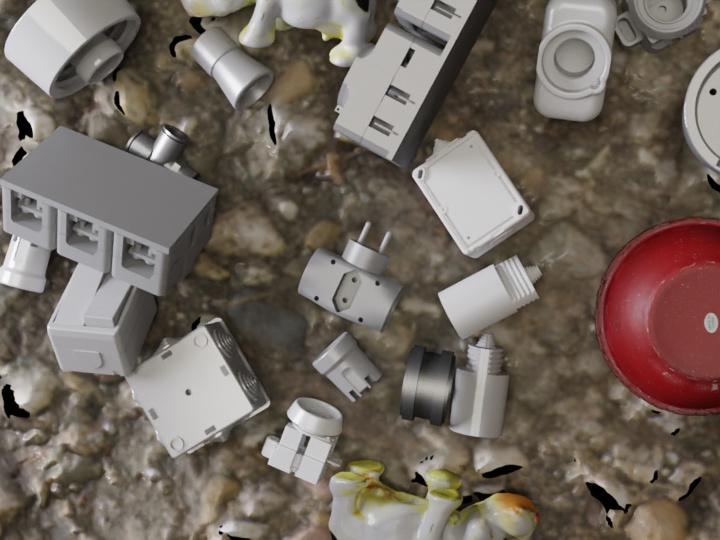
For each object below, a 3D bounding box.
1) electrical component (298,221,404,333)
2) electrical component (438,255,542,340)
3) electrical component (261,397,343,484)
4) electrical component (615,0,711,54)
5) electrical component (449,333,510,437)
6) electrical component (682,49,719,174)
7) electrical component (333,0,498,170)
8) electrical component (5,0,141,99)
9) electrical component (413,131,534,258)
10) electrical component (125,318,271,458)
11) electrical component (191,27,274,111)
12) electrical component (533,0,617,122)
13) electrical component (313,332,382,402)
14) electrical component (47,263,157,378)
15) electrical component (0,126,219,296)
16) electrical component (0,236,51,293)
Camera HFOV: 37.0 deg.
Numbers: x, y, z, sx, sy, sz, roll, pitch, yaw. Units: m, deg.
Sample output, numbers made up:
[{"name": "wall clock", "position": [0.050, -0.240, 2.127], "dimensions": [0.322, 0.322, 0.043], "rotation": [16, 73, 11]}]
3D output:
[{"name": "electrical component", "position": [0.000, 0.000, 0.886], "dimensions": [0.077, 0.043, 0.079], "rotation": [25, 95, 7]}, {"name": "electrical component", "position": [0.109, 0.019, 0.870], "dimensions": [0.081, 0.043, 0.043], "rotation": [-28, 87, 8]}, {"name": "electrical component", "position": [-0.043, 0.140, 0.896], "dimensions": [0.066, 0.048, 0.055], "rotation": [22, 102, 8]}, {"name": "electrical component", "position": [0.237, -0.205, 0.838], "dimensions": [0.078, 0.057, 0.058], "rotation": [-29, 87, 8]}, {"name": "electrical component", "position": [0.099, 0.091, 0.874], "dimensions": [0.043, 0.043, 0.081], "rotation": [7, 93, 8]}, {"name": "electrical component", "position": [0.301, -0.120, 0.829], "dimensions": [0.108, 0.060, 0.108], "rotation": [0, 91, 9]}, {"name": "electrical component", "position": [0.049, -0.178, 0.843], "dimensions": [0.060, 0.105, 0.186], "rotation": [29, 95, 7]}, {"name": "electrical component", "position": [-0.230, -0.188, 0.887], "dimensions": [0.108, 0.108, 0.060], "rotation": [-42, 91, 7]}, {"name": "electrical component", "position": [0.089, -0.065, 0.866], "dimensions": [0.062, 0.061, 0.096], "rotation": [-34, 80, 10]}, {"name": "electrical component", "position": [-0.138, 0.100, 0.907], "dimensions": [0.100, 0.048, 0.099], "rotation": [-32, 87, 8]}, {"name": "electrical component", "position": [-0.110, -0.171, 0.901], "dimensions": [0.044, 0.044, 0.065], "rotation": [-45, 80, 7]}, {"name": "electrical component", "position": [0.167, -0.166, 0.835], "dimensions": [0.054, 0.059, 0.095], "rotation": [9, 112, 10]}, {"name": "electrical component", "position": [-0.010, 0.081, 0.893], "dimensions": [0.040, 0.040, 0.046], "rotation": [-43, 91, 7]}, {"name": "electrical component", "position": [-0.212, 0.033, 0.896], "dimensions": [0.062, 0.096, 0.061], "rotation": [5, 135, 8]}, {"name": "electrical component", "position": [-0.206, -0.047, 0.889], "dimensions": [0.150, 0.089, 0.061], "rotation": [22, 132, 8]}, {"name": "electrical component", "position": [-0.289, -0.007, 0.933], "dimensions": [0.040, 0.040, 0.046], "rotation": [15, 88, 8]}]
